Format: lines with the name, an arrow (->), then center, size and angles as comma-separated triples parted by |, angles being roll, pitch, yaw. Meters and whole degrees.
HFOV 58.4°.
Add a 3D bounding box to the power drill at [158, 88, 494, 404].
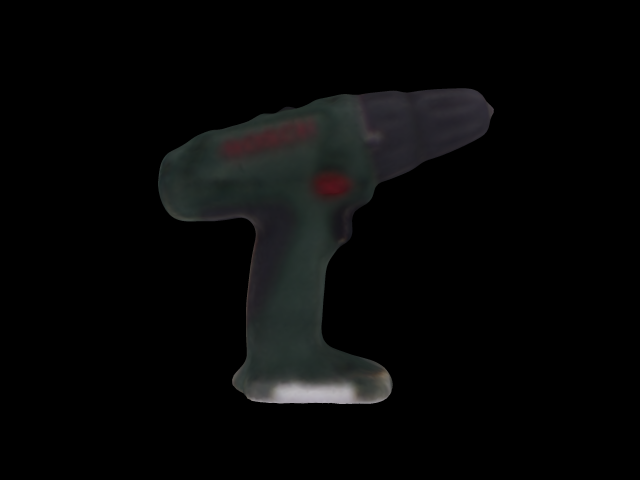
power drill -> 0.004, 0.001, 0.400 | 0.229, 0.208, 0.076 | 0, 0, 4
